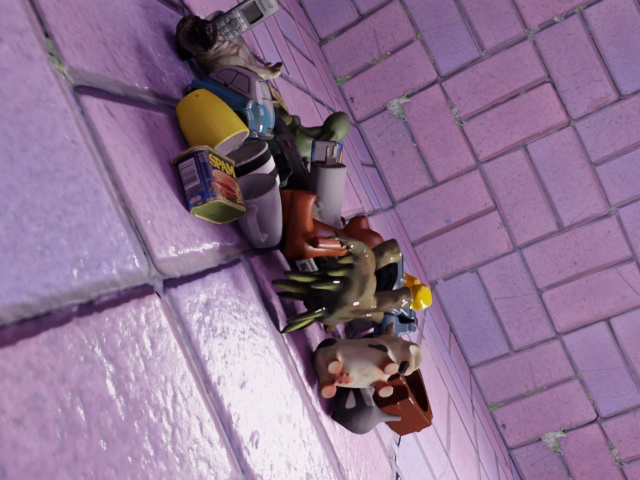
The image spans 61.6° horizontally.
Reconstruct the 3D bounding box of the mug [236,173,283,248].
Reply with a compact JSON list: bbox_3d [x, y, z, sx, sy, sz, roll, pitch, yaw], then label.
[{"bbox_3d":[-0.093,-0.035,0.846,0.110,0.081,0.107,-103,178,-53],"label":"mug"}]

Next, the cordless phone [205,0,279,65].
[{"bbox_3d":[-0.145,-0.386,1.040,0.146,0.184,0.089,55,13,-32],"label":"cordless phone"}]

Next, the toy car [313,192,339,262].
[{"bbox_3d":[-0.002,-0.003,1.085,0.202,0.089,0.053,59,-3,-25],"label":"toy car"}]

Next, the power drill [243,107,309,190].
[{"bbox_3d":[-0.095,-0.186,1.118,0.207,0.086,0.232,-68,134,-80],"label":"power drill"}]

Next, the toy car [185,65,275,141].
[{"bbox_3d":[-0.137,-0.238,0.902,0.162,0.103,0.109,34,13,10],"label":"toy car"}]

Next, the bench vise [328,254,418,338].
[{"bbox_3d":[0.099,0.105,1.070,0.240,0.129,0.223,29,68,-40],"label":"bench vise"}]

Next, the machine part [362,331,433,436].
[{"bbox_3d":[0.164,0.306,1.179,0.201,0.087,0.201,52,19,-37],"label":"machine part"}]

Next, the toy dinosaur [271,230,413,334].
[{"bbox_3d":[0.034,0.076,0.805,0.471,0.199,0.105,109,-35,-63],"label":"toy dinosaur"}]

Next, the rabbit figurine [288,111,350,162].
[{"bbox_3d":[-0.002,-0.264,1.360,0.121,0.170,0.159,49,21,-44],"label":"rabbit figurine"}]

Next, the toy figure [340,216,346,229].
[{"bbox_3d":[0.037,-0.041,1.345,0.058,0.064,0.154,59,10,33],"label":"toy figure"}]

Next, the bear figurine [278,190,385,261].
[{"bbox_3d":[0.030,-0.017,0.921,0.120,0.196,0.131,-160,-108,-73],"label":"bear figurine"}]

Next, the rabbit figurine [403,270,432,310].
[{"bbox_3d":[0.164,0.080,1.230,0.173,0.122,0.162,64,3,-12],"label":"rabbit figurine"}]

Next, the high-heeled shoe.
[{"bbox_3d":[0.049,0.251,0.968,0.145,0.086,0.249,15,19,-27],"label":"high-heeled shoe"}]

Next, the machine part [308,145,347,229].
[{"bbox_3d":[0.009,-0.078,1.132,0.079,0.079,0.243,-67,165,-71],"label":"machine part"}]

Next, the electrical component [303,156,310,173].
[{"bbox_3d":[-0.041,-0.147,1.276,0.074,0.048,0.119,59,17,-20],"label":"electrical component"}]

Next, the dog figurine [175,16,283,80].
[{"bbox_3d":[-0.186,-0.293,0.978,0.190,0.172,0.121,17,-1,-24],"label":"dog figurine"}]

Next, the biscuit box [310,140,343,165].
[{"bbox_3d":[0.011,-0.122,1.221,0.063,0.059,0.202,-14,109,-73],"label":"biscuit box"}]

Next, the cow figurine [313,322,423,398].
[{"bbox_3d":[0.083,0.200,0.912,0.127,0.195,0.085,-120,-145,-61],"label":"cow figurine"}]

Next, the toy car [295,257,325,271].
[{"bbox_3d":[-0.032,0.024,1.017,0.201,0.056,0.073,63,11,-15],"label":"toy car"}]
